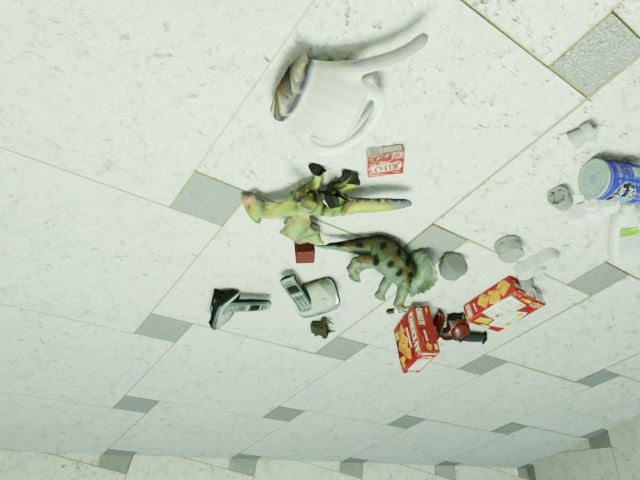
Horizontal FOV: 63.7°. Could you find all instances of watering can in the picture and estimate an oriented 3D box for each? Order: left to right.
[{"bbox_3d":[0.038,-0.302,1.022,0.223,0.106,0.341,16,136,-24],"label":"watering can"}]

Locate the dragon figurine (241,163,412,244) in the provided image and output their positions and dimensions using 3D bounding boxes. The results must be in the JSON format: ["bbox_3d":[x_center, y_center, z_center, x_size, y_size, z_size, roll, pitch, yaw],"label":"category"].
[{"bbox_3d":[0.004,-0.066,1.312,0.409,0.125,0.238,12,145,-17],"label":"dragon figurine"}]
